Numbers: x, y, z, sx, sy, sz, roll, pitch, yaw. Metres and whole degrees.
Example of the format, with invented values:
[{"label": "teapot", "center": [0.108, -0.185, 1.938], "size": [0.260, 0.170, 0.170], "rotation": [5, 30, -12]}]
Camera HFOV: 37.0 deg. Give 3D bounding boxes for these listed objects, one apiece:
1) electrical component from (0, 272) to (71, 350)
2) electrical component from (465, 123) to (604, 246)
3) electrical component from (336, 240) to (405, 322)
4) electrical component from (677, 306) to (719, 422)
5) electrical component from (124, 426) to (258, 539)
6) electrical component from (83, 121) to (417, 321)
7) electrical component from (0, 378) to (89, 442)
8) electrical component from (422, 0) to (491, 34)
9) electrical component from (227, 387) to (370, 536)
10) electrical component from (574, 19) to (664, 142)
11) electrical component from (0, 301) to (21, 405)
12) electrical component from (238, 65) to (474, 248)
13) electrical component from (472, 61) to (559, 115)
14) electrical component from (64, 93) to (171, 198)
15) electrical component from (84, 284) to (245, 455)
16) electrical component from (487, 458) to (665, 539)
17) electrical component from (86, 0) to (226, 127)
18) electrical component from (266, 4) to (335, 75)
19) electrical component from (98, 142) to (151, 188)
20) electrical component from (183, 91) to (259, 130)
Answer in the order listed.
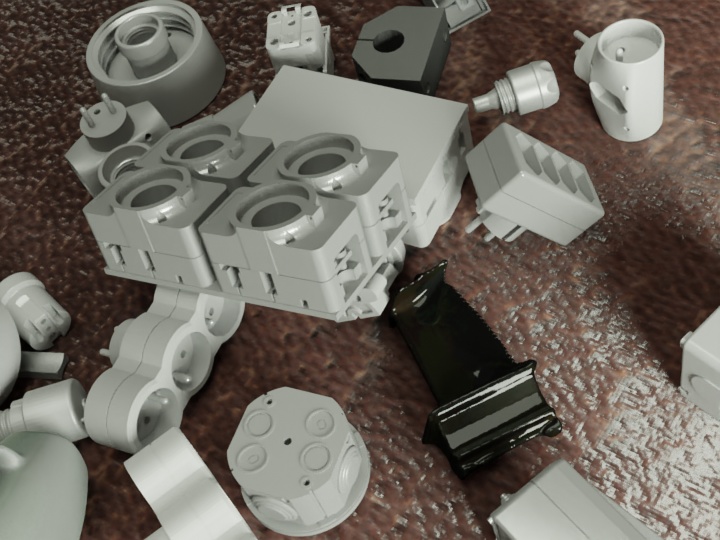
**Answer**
[{"label": "electrical component", "center": [-0.233, 0.030, 0.763], "size": [0.046, 0.040, 0.040], "rotation": [37, 70, 26]}, {"label": "electrical component", "center": [0.103, -0.045, 0.714], "size": [0.076, 0.083, 0.047], "rotation": [-42, 45, 32]}, {"label": "electrical component", "center": [0.000, 0.000, 0.715], "size": [0.066, 0.048, 0.055], "rotation": [-12, 37, 48]}, {"label": "electrical component", "center": [0.237, 0.043, 0.618], "size": [0.096, 0.061, 0.061], "rotation": [-41, 56, -15]}, {"label": "electrical component", "center": [-0.102, 0.162, 0.625], "size": [0.074, 0.052, 0.138], "rotation": [-36, 55, -12]}, {"label": "electrical component", "center": [-0.074, -0.039, 0.695], "size": [0.186, 0.060, 0.105], "rotation": [10, 43, 30]}, {"label": "electrical component", "center": [-0.213, 0.099, 0.706], "size": [0.078, 0.040, 0.040], "rotation": [-17, 53, 2]}, {"label": "electrical component", "center": [0.070, -0.233, 0.849], "size": [0.042, 0.064, 0.081], "rotation": [-31, 96, -7]}, {"label": "electrical component", "center": [-0.037, 0.113, 0.644], "size": [0.080, 0.051, 0.080], "rotation": [-7, 54, 9]}, {"label": "electrical component", "center": [0.178, -0.141, 0.755], "size": [0.043, 0.077, 0.079], "rotation": [-35, 54, -11]}, {"label": "electrical component", "center": [-0.282, 0.057, 0.726], "size": [0.108, 0.060, 0.108], "rotation": [0, 91, 15]}, {"label": "electrical component", "center": [-0.004, -0.080, 0.768], "size": [0.150, 0.061, 0.089], "rotation": [17, 61, 24]}, {"label": "electrical component", "center": [0.113, -0.130, 0.791], "size": [0.061, 0.035, 0.035], "rotation": [-18, 53, 5]}, {"label": "electrical component", "center": [-0.187, -0.101, 0.818], "size": [0.077, 0.079, 0.044], "rotation": [-36, 55, -11]}, {"label": "electrical component", "center": [-0.140, 0.053, 0.713], "size": [0.074, 0.052, 0.138], "rotation": [10, 58, 30]}, {"label": "electrical component", "center": [0.115, 0.148, 0.574], "size": [0.061, 0.061, 0.096], "rotation": [-37, 54, -13]}, {"label": "electrical component", "center": [-0.170, -0.174, 0.878], "size": [0.108, 0.060, 0.108], "rotation": [-7, 54, 10]}, {"label": "electrical component", "center": [-0.047, -0.168, 0.841], "size": [0.042, 0.063, 0.081], "rotation": [-8, 54, 10]}, {"label": "electrical component", "center": [-0.159, -0.056, 0.787], "size": [0.044, 0.065, 0.044], "rotation": [-7, 55, 10]}, {"label": "electrical component", "center": [-0.103, -0.105, 0.825], "size": [0.065, 0.044, 0.044], "rotation": [-22, 53, 4]}]
